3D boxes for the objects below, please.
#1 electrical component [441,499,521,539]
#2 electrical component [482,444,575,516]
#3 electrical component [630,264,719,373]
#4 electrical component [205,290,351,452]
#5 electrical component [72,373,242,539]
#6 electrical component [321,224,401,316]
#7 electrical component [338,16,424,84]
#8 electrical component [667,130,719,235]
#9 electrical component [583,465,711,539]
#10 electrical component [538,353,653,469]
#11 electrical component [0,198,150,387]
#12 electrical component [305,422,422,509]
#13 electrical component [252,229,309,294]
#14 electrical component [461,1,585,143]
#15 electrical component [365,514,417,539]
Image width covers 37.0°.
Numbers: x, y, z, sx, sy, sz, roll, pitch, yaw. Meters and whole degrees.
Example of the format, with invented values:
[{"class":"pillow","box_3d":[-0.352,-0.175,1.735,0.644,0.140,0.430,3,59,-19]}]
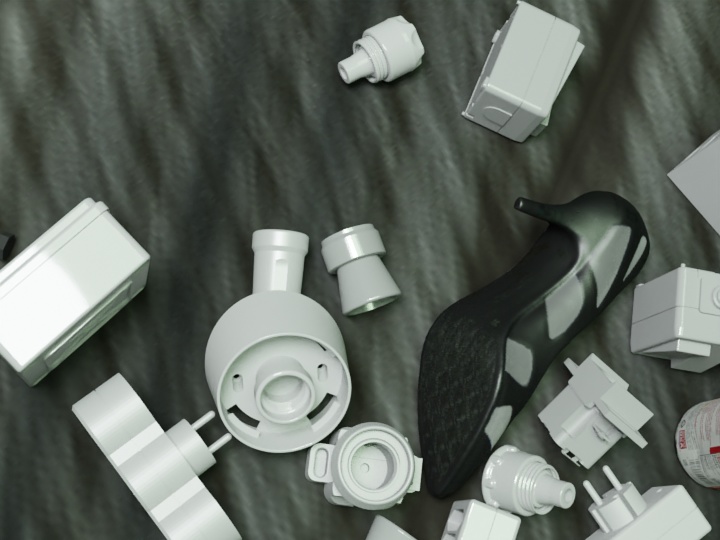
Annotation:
[{"class":"electrical component","box_3d":[0.092,0.210,0.739,0.076,0.047,0.083,22,74,-5]},{"class":"electrical component","box_3d":[0.119,0.150,0.747,0.048,0.062,0.048,-6,98,-43]},{"class":"electrical component","box_3d":[0.246,0.037,0.785,0.062,0.096,0.061,10,76,-8]},{"class":"electrical component","box_3d":[-0.055,0.071,0.733,0.099,0.064,0.099,-4,113,-10]},{"class":"electrical component","box_3d":[-0.121,0.124,0.716,0.074,0.052,0.138,-36,86,-16]},{"class":"electrical component","box_3d":[0.000,0.000,0.773,0.045,0.045,0.055,-17,80,-14]},{"class":"electrical component","box_3d":[0.014,-0.162,0.816,0.062,0.043,0.043,-29,84,-14]},{"class":"electrical component","box_3d":[0.325,-0.048,0.824,0.062,0.089,0.150,-39,86,-17]},{"class":"electrical component","box_3d":[0.189,0.177,0.766,0.083,0.047,0.075,-33,85,-16]},{"class":"electrical component","box_3d":[0.165,0.103,0.766,0.042,0.081,0.063,39,100,-21]},{"class":"electrical component","box_3d":[-0.194,0.017,0.699,0.109,0.109,0.056,-44,91,-17]},{"class":"electrical component","box_3d":[0.006,0.135,0.736,0.078,0.057,0.058,9,75,-9]},{"class":"electrical component","box_3d":[-0.058,-0.003,0.767,0.040,0.040,0.046,5,82,-10]},{"class":"electrical component","box_3d":[0.129,-0.155,0.827,0.061,0.061,0.096,24,73,-4]},{"class":"electrical component","box_3d":[0.012,0.205,0.729,0.044,0.044,0.065,36,77,-1]}]
